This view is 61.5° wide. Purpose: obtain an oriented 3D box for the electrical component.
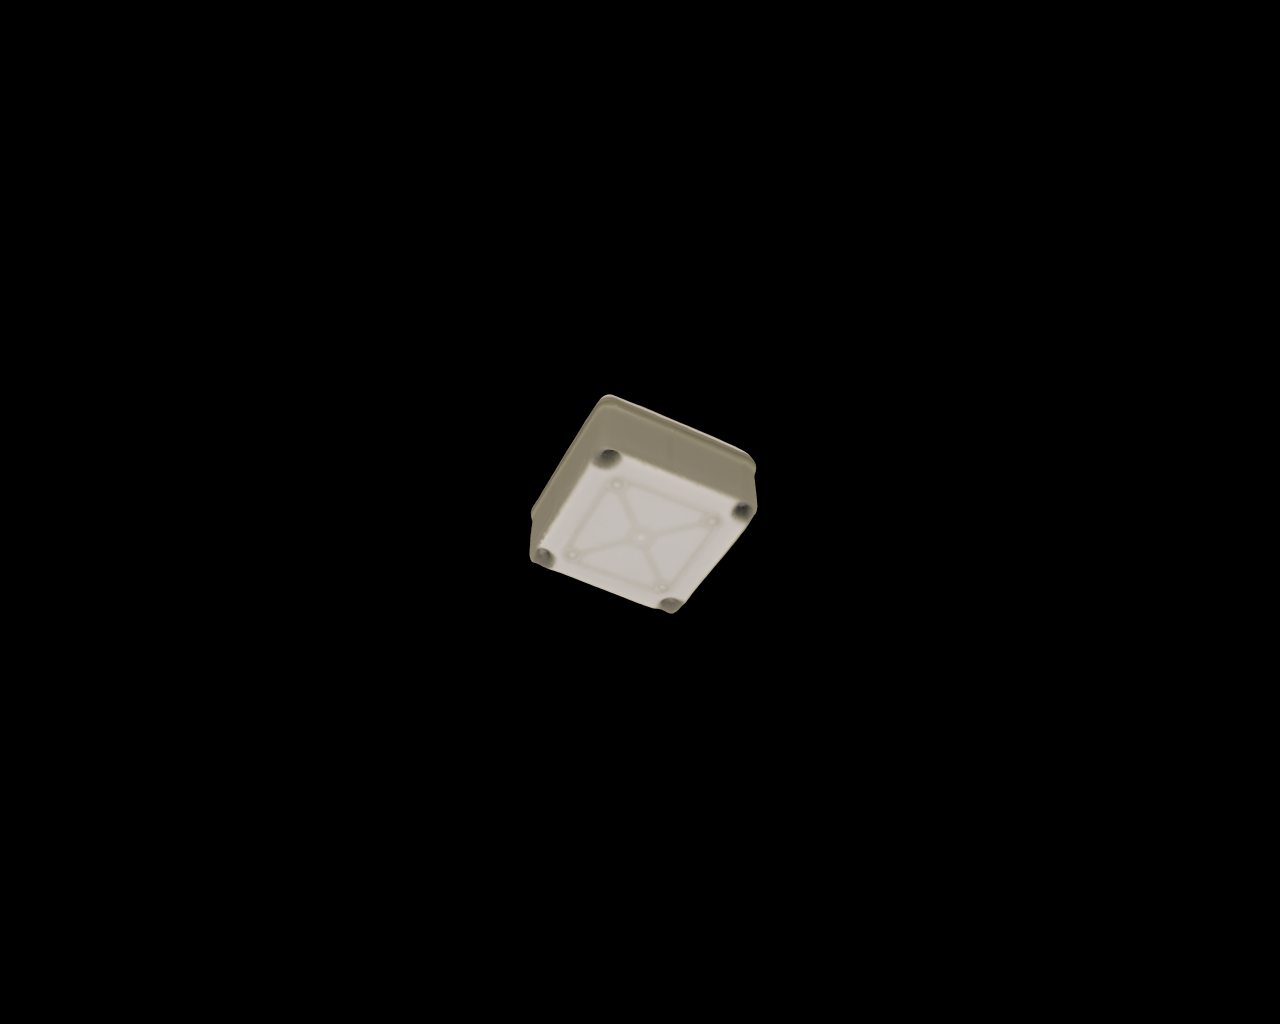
[{"bbox_3d":[0.001,-0.003,0.650,0.109,0.108,0.056,22,38,-18],"label":"electrical component"}]
